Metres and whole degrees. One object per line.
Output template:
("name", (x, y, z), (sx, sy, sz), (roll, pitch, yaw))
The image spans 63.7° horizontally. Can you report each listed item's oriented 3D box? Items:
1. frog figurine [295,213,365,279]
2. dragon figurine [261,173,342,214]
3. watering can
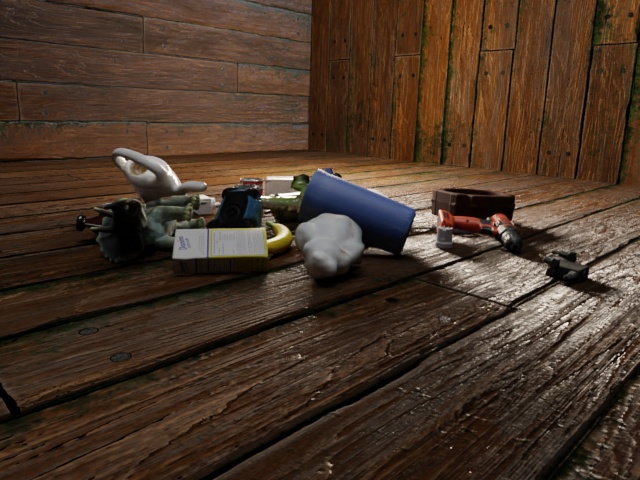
("frog figurine", (0.013, 0.009, 0.971), (0.138, 0.122, 0.159), (26, 8, 15))
("dragon figurine", (0.004, -0.064, 1.268), (0.411, 0.120, 0.247), (-6, 29, -11))
("watering can", (-0.415, -0.142, 1.387), (0.350, 0.105, 0.219), (24, -23, 23))
